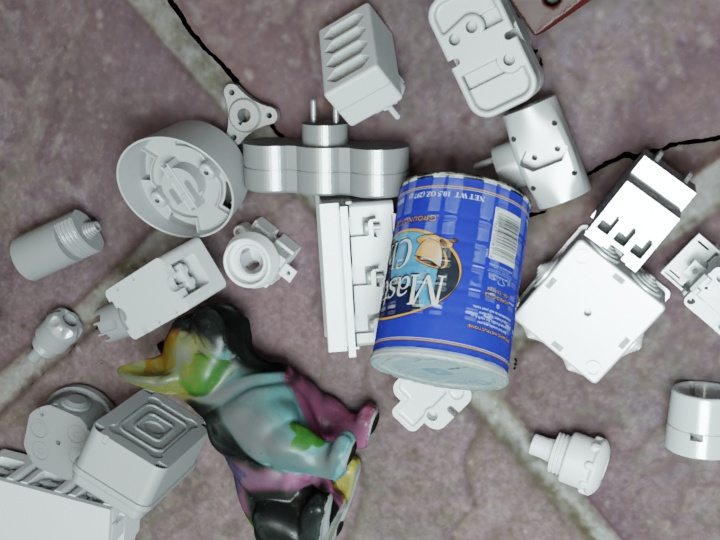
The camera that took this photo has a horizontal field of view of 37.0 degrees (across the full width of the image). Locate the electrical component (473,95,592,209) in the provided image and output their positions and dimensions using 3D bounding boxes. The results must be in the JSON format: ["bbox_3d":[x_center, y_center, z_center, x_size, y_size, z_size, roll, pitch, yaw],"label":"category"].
[{"bbox_3d":[0.127,-0.084,0.827,0.079,0.043,0.077,-20,98,21],"label":"electrical component"}]

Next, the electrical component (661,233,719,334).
[{"bbox_3d":[0.269,0.016,0.801,0.081,0.064,0.042,41,111,3],"label":"electrical component"}]

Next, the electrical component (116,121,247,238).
[{"bbox_3d":[-0.145,-0.075,0.895,0.099,0.064,0.099,10,120,17],"label":"electrical component"}]

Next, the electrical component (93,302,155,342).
[{"bbox_3d":[-0.210,0.043,0.964,0.046,0.040,0.040,-19,98,27],"label":"electrical component"}]

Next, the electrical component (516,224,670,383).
[{"bbox_3d":[0.179,0.027,0.839,0.100,0.048,0.099,39,111,4],"label":"electrical component"}]

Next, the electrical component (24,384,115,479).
[{"bbox_3d":[-0.269,0.151,1.003,0.080,0.051,0.080,4,106,15],"label":"electrical component"}]

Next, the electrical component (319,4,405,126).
[{"bbox_3d":[0.010,-0.147,0.834,0.047,0.083,0.075,-26,134,21],"label":"electrical component"}]

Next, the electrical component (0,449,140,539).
[{"bbox_3d":[-0.293,0.236,1.027,0.150,0.062,0.089,11,107,13],"label":"electrical component"}]

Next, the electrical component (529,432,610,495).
[{"bbox_3d":[0.170,0.152,0.878,0.062,0.048,0.048,19,109,18],"label":"electrical component"}]

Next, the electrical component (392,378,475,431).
[{"bbox_3d":[0.065,0.091,0.885,0.058,0.057,0.078,43,112,2],"label":"electrical component"}]

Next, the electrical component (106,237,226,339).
[{"bbox_3d":[-0.163,0.014,0.916,0.089,0.056,0.050,-27,95,42],"label":"electrical component"}]

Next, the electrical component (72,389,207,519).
[{"bbox_3d":[-0.192,0.161,0.951,0.078,0.113,0.057,30,108,7],"label":"electrical component"}]

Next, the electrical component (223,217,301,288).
[{"bbox_3d":[-0.085,-0.012,0.903,0.066,0.055,0.048,38,111,4],"label":"electrical component"}]

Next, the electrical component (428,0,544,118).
[{"bbox_3d":[0.096,-0.167,0.805,0.054,0.059,0.095,-24,97,21],"label":"electrical component"}]

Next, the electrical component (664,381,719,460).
[{"bbox_3d":[0.266,0.115,0.834,0.055,0.055,0.047,4,102,16],"label":"electrical component"}]

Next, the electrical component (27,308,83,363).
[{"bbox_3d":[-0.286,0.064,0.995,0.061,0.035,0.035,-41,90,24],"label":"electrical component"}]

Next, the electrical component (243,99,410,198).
[{"bbox_3d":[-0.028,-0.100,0.864,0.138,0.052,0.073,4,106,16],"label":"electrical component"}]

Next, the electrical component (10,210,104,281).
[{"bbox_3d":[-0.266,-0.025,0.960,0.081,0.043,0.043,-22,97,20],"label":"electrical component"}]

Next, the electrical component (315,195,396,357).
[{"bbox_3d":[0.000,0.000,0.875,0.063,0.078,0.121,-4,104,-5],"label":"electrical component"}]
